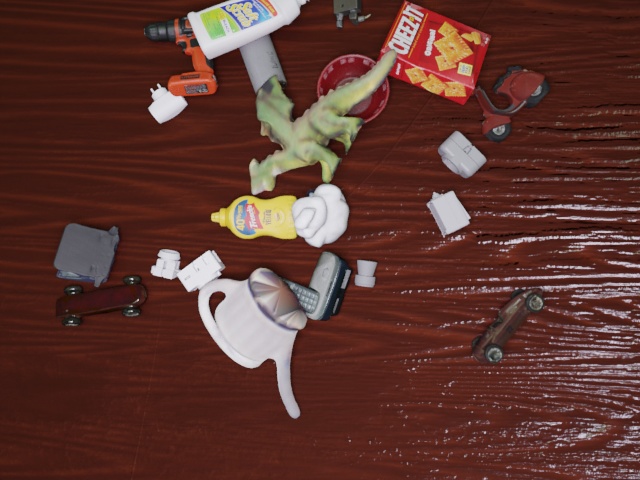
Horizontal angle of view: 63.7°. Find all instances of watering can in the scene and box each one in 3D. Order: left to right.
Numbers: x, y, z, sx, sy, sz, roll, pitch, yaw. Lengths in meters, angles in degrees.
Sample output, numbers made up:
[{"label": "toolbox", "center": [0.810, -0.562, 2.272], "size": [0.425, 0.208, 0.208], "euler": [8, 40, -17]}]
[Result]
[{"label": "watering can", "center": [-0.110, 0.205, 1.091], "size": [0.348, 0.105, 0.221], "euler": [47, 119, 2]}]

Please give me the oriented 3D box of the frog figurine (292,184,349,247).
[{"label": "frog figurine", "center": [0.003, -0.055, 1.092], "size": [0.123, 0.159, 0.138], "euler": [26, 88, 1]}]

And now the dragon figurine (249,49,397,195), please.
[{"label": "dragon figurine", "center": [-0.031, -0.262, 1.099], "size": [0.243, 0.123, 0.405], "euler": [30, 108, 4]}]
